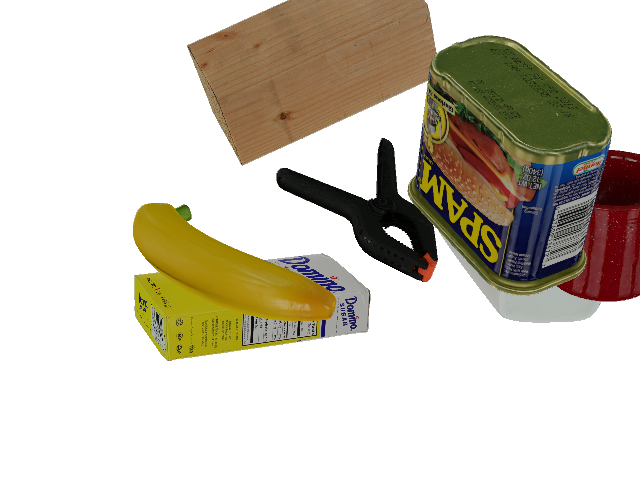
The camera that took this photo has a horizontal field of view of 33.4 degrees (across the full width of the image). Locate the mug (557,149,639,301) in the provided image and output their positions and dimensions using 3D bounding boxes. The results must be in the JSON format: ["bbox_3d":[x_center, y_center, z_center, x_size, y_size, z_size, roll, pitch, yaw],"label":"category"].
[{"bbox_3d":[0.197,-0.014,0.777,0.093,0.081,0.117,-26,37,-33],"label":"mug"}]

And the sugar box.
[{"bbox_3d":[-0.057,0.052,0.884,0.176,0.048,0.093,-9,24,-23],"label":"sugar box"}]

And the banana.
[{"bbox_3d":[-0.071,0.009,0.685,0.069,0.037,0.198,-16,29,-31],"label":"banana"}]

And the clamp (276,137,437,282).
[{"bbox_3d":[0.056,-0.032,1.222,0.164,0.210,0.036,-14,-38,-25],"label":"clamp"}]

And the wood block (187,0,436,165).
[{"bbox_3d":[-0.005,-0.167,0.990,0.206,0.090,0.091,-25,-40,-5],"label":"wood block"}]

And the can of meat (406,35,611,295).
[{"bbox_3d":[0.090,-0.039,0.519,0.057,0.084,0.102,-19,47,-22],"label":"can of meat"}]

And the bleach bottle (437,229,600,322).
[{"bbox_3d":[0.167,-0.011,1.005,0.102,0.068,0.251,0,25,-14],"label":"bleach bottle"}]
